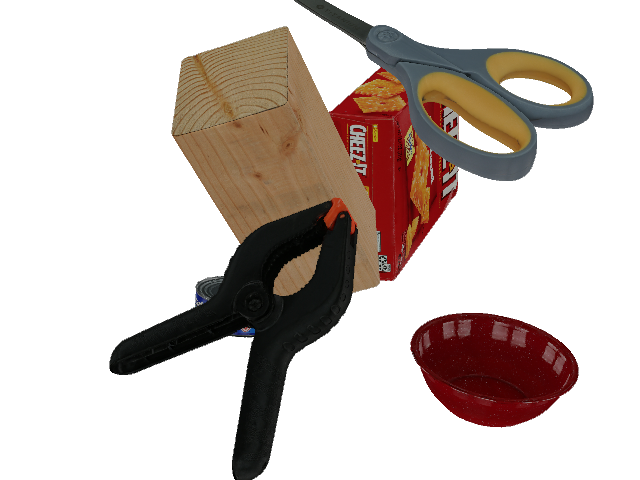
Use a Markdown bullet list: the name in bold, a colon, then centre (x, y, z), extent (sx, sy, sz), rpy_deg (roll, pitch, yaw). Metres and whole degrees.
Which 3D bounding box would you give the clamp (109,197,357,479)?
- **clamp**: centre (-0.031, 0.053, 0.628), extent (0.120, 0.171, 0.039), rpy_deg (45, -3, 21)

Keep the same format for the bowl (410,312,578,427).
- **bowl**: centre (0.165, 0.133, 1.037), extent (0.162, 0.055, 0.162), rpy_deg (4, 26, -2)

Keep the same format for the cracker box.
- **cracker box**: centre (0.078, -0.080, 1.045), extent (0.072, 0.164, 0.213), rpy_deg (9, 28, 21)

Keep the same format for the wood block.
- **wood block**: centre (-0.029, -0.050, 0.835), extent (0.090, 0.091, 0.206), rpy_deg (-14, -44, 15)

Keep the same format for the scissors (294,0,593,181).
- **scissors**: centre (0.053, -0.096, 0.525), extent (0.096, 0.016, 0.202), rpy_deg (-17, 46, -20)

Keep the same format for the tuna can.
- **tuna can**: centre (-0.079, 0.063, 1.029), extent (0.086, 0.034, 0.086), rpy_deg (6, 16, -2)
